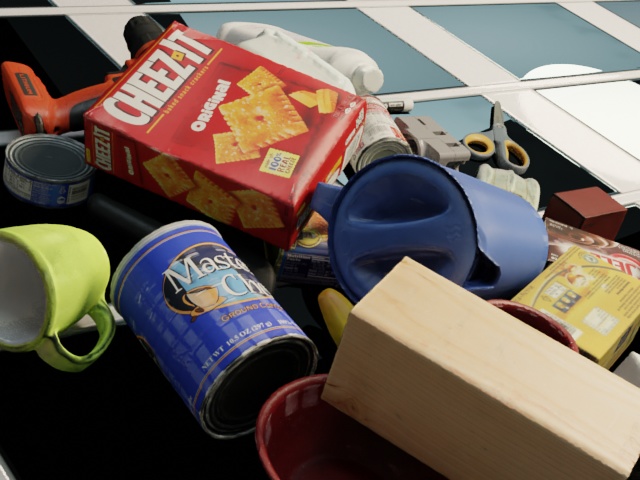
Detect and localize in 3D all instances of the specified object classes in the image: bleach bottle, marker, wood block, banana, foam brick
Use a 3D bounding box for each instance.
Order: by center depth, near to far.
[{"bbox_3d":[0.117,0.112,0.746,0.206,0.091,0.090,30,39,17],"label":"wood block"},{"bbox_3d":[0.070,0.115,0.854,0.037,0.070,0.198,-32,57,-31],"label":"banana"},{"bbox_3d":[0.295,-0.023,1.199,0.078,0.053,0.051,-9,40,-37],"label":"foam brick"},{"bbox_3d":[-0.020,-0.206,1.245,0.102,0.068,0.251,-5,19,-34],"label":"bleach bottle"},{"bbox_3d":[0.066,-0.170,1.349,0.120,0.020,0.020,-6,39,-34],"label":"marker"}]

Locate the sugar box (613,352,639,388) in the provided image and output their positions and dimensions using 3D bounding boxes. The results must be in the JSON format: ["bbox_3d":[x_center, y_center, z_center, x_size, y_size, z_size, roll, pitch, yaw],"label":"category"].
[{"bbox_3d":[0.321,0.162,0.879,0.176,0.048,0.093,23,25,-27],"label":"sugar box"}]

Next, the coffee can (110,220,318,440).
[{"bbox_3d":[-0.083,0.067,0.815,0.102,0.103,0.140,-11,45,-39],"label":"coffee can"}]

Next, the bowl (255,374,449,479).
[{"bbox_3d":[0.026,0.169,0.760,0.162,0.055,0.162,13,32,-8],"label":"bowl"}]

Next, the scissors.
[{"bbox_3d":[0.215,-0.142,1.383,0.096,0.016,0.202,9,32,-14],"label":"scissors"}]

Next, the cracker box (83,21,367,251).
[{"bbox_3d":[-0.085,-0.102,0.987,0.214,0.072,0.164,24,50,11],"label":"cracker box"}]

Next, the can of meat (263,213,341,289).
[{"bbox_3d":[-0.007,0.001,1.009,0.083,0.057,0.102,7,33,-13],"label":"can of meat"}]

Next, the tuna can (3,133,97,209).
[{"bbox_3d":[-0.255,-0.065,1.010,0.086,0.034,0.086,12,32,-8],"label":"tuna can"}]

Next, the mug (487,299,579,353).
[{"bbox_3d":[0.150,0.112,0.881,0.093,0.082,0.117,31,30,21],"label":"mug"}]

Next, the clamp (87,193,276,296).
[{"bbox_3d":[-0.110,0.014,0.954,0.164,0.036,0.210,-4,40,-26],"label":"clamp"}]

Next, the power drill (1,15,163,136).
[{"bbox_3d":[-0.228,-0.165,1.107,0.187,0.057,0.184,-16,47,-19],"label":"power drill"}]

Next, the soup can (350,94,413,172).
[{"bbox_3d":[0.059,-0.112,1.207,0.068,0.069,0.102,4,34,-21],"label":"soup can"}]

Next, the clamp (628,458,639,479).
[{"bbox_3d":[0.239,0.169,0.885,0.171,0.039,0.120,18,24,-13],"label":"clamp"}]

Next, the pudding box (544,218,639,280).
[{"bbox_3d":[0.284,0.029,1.124,0.113,0.039,0.090,18,31,0],"label":"pudding box"}]

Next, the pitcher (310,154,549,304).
[{"bbox_3d":[0.110,-0.003,0.954,0.242,0.145,0.149,4,62,-61],"label":"pitcher"}]
